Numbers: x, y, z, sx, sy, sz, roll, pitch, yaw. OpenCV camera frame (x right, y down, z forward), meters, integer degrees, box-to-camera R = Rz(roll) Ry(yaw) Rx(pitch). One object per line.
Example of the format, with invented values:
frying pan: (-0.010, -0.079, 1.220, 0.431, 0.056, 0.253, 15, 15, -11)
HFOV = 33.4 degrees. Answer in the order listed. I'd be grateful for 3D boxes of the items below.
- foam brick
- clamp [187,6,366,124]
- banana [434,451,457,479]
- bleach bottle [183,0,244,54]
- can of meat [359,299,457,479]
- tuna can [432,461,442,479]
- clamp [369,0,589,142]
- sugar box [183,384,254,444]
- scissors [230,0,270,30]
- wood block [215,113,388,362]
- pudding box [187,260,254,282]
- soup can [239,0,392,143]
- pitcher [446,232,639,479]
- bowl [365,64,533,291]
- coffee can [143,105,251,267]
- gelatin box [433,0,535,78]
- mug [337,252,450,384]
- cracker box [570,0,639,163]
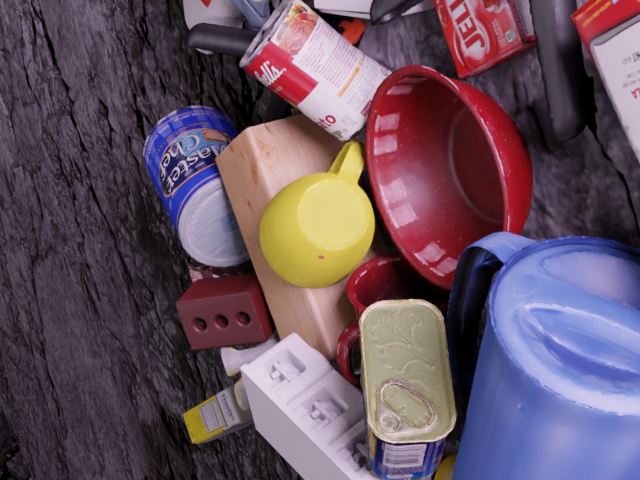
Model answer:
foam brick: (-0.082, 0.064, 0.978, 0.078, 0.051, 0.053, -10, 109, 21)
clamp: (-0.037, -0.158, 0.896, 0.120, 0.039, 0.172, 41, 143, -20)
banana: (0.130, 0.256, 0.889, 0.070, 0.037, 0.198, 6, 111, 63)
bleach bottle: (-0.078, -0.248, 0.949, 0.102, 0.068, 0.251, 60, 153, 19)
can of meat: (0.056, 0.105, 0.728, 0.084, 0.057, 0.102, 89, 177, -58)
tuna can: (0.083, 0.222, 0.960, 0.086, 0.033, 0.086, 40, 139, 46)
clamp: (0.124, -0.171, 0.610, 0.165, 0.036, 0.210, 43, 130, 22)
sugar box: (-0.083, 0.181, 1.182, 0.048, 0.093, 0.176, 66, 152, 11)
scissors: (-0.067, -0.196, 0.922, 0.096, 0.016, 0.202, 26, 151, 16)
wood block: (-0.007, 0.001, 0.932, 0.090, 0.090, 0.206, -31, 79, 63)
pudding box: (-0.068, 0.034, 1.069, 0.114, 0.089, 0.039, 18, 124, 57)
soup can: (-0.001, -0.130, 0.812, 0.102, 0.068, 0.069, 35, 157, -15)
pitcher: (0.145, 0.117, 0.683, 0.149, 0.145, 0.243, -80, -2, -45)
bowl: (0.098, -0.047, 0.745, 0.162, 0.055, 0.162, 40, 139, 46)
coffee can: (-0.107, -0.055, 1.049, 0.140, 0.102, 0.103, -123, 29, -47)
gelatin box: (0.105, -0.158, 0.691, 0.073, 0.030, 0.089, -20, 88, 63)
mug: (0.061, 0.071, 0.825, 0.093, 0.117, 0.081, 25, 133, 43)
cracker box: (0.226, -0.055, 0.485, 0.214, 0.072, 0.164, 66, 154, 9)
